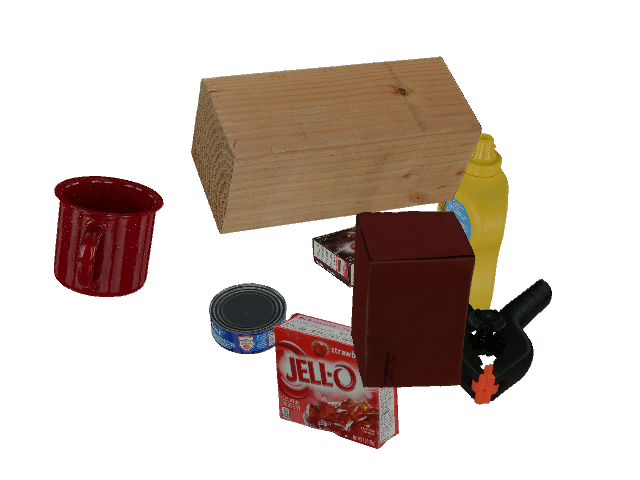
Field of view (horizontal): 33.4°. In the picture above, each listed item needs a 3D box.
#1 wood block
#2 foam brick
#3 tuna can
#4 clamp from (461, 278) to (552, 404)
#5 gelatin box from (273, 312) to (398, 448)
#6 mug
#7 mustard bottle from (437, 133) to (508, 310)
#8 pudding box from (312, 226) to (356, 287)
[{"bbox_3d":[0.010,-0.079,0.857,0.205,0.091,0.090,-8,-36,-20],"label":"wood block"},{"bbox_3d":[0.045,0.029,0.543,0.053,0.078,0.051,-1,30,-5],"label":"foam brick"},{"bbox_3d":[-0.080,0.087,1.187,0.086,0.034,0.086,0,36,0],"label":"tuna can"},{"bbox_3d":[0.147,0.074,0.898,0.120,0.039,0.171,-2,33,0],"label":"clamp"},{"bbox_3d":[0.010,0.096,0.739,0.089,0.073,0.030,11,23,35],"label":"gelatin box"},{"bbox_3d":[-0.189,0.002,0.922,0.093,0.081,0.117,10,21,-4],"label":"mug"},{"bbox_3d":[0.151,-0.022,1.077,0.058,0.192,0.096,-6,37,-14],"label":"mustard bottle"},{"bbox_3d":[0.059,0.015,1.343,0.113,0.039,0.090,-17,28,-26],"label":"pudding box"}]
